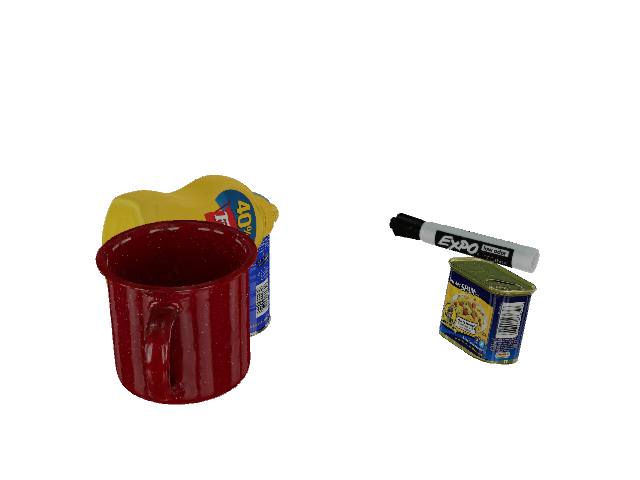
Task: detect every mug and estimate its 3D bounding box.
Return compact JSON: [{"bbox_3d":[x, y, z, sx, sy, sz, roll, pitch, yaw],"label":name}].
[{"bbox_3d":[-0.083,0.048,0.622,0.093,0.081,0.117,1,25,1],"label":"mug"}]

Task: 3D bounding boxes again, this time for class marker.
[{"bbox_3d":[0.109,0.000,0.824,0.121,0.020,0.020,16,8,27],"label":"marker"}]

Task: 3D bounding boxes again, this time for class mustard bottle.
[{"bbox_3d":[-0.103,-0.007,0.938,0.058,0.096,0.191,14,20,34],"label":"mustard bottle"}]

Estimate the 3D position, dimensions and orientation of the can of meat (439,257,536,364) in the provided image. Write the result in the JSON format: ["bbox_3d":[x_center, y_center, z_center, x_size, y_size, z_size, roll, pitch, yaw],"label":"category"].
[{"bbox_3d":[0.173,0.074,1.122,0.057,0.084,0.102,-1,19,-30],"label":"can of meat"}]

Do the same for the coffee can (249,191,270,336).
[{"bbox_3d":[-0.106,0.025,1.179,0.103,0.140,0.103,1,23,-1],"label":"coffee can"}]
